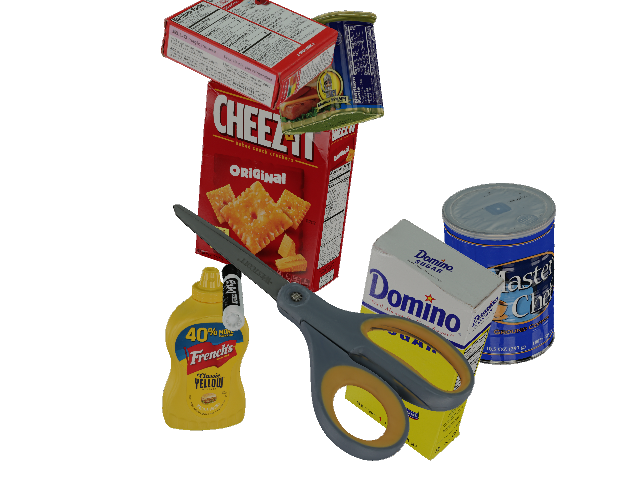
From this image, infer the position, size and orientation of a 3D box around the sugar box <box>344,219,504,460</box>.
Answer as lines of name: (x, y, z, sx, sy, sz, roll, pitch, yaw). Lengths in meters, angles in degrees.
sugar box: (0.073, 0.078, 0.807, 0.093, 0.176, 0.048, 33, 50, 26)

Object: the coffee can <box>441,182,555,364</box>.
coffee can: (0.169, 0.030, 1.005, 0.103, 0.140, 0.103, -5, 28, 3)

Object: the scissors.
scissors: (-0.016, 0.050, 0.581, 0.202, 0.096, 0.016, 24, -38, 12)

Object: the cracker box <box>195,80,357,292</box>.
cracker box: (-0.053, -0.065, 1.202, 0.164, 0.214, 0.072, 19, 28, 24)

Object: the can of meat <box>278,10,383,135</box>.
can of meat: (0.005, -0.138, 0.896, 0.057, 0.084, 0.102, -6, -2, -39)

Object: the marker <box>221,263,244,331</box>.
marker: (-0.079, 0.048, 0.957, 0.020, 0.020, 0.121, 0, 19, -6)

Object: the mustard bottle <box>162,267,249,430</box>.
mustard bottle: (-0.131, 0.123, 1.234, 0.096, 0.192, 0.058, 0, 19, -15)

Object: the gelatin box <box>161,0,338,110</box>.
gelatin box: (-0.045, -0.125, 0.683, 0.089, 0.030, 0.073, 27, 42, 17)
